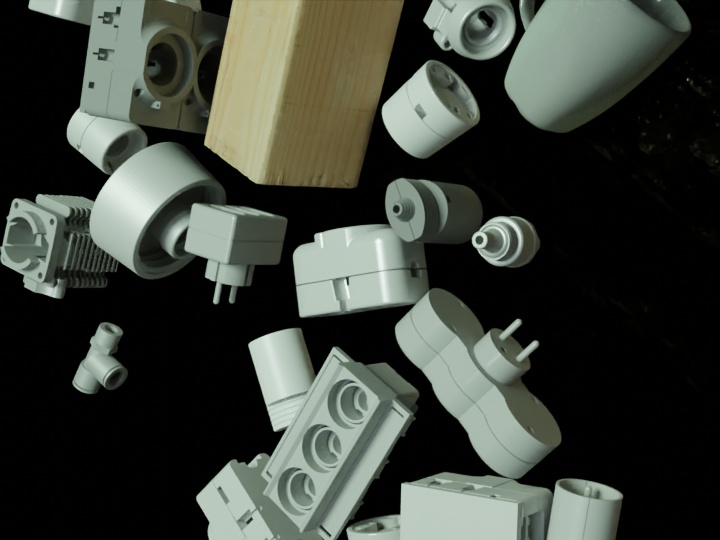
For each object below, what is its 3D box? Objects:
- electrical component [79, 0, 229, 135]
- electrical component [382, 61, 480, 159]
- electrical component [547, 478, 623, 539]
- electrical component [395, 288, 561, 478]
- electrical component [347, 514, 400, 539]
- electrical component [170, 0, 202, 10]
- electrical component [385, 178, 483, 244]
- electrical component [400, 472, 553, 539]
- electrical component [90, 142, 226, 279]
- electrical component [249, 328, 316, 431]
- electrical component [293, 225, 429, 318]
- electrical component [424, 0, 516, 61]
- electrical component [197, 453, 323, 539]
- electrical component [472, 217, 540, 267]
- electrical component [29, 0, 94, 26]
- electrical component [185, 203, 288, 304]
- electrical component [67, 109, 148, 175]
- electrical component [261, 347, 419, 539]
[{"bbox_3d":[-0.131,-0.152,0.825,0.062,0.150,0.089,14,98,34],"label":"electrical component"},{"bbox_3d":[0.049,-0.112,0.761,0.047,0.055,0.055,-37,70,33],"label":"electrical component"},{"bbox_3d":[0.143,0.182,0.703,0.043,0.043,0.081,12,96,34],"label":"electrical component"},{"bbox_3d":[0.091,0.065,0.733,0.073,0.052,0.138,-47,66,25],"label":"electrical component"},{"bbox_3d":[0.021,0.207,0.781,0.055,0.055,0.047,-8,89,34],"label":"electrical component"},{"bbox_3d":[-0.157,-0.198,0.909,0.081,0.042,0.063,-16,80,33],"label":"electrical component"},{"bbox_3d":[0.047,-0.040,0.746,0.043,0.081,0.043,0,90,35],"label":"electrical component"},{"bbox_3d":[0.080,0.221,0.735,0.089,0.062,0.150,2,91,34],"label":"electrical component"},{"bbox_3d":[-0.157,-0.042,0.872,0.060,0.108,0.108,39,111,21],"label":"electrical component"},{"bbox_3d":[-0.055,0.090,0.838,0.043,0.043,0.081,-26,76,32],"label":"electrical component"},{"bbox_3d":[0.000,0.000,0.794,0.095,0.054,0.059,-10,85,34],"label":"electrical component"},{"bbox_3d":[0.077,-0.174,0.735,0.066,0.048,0.055,-63,30,26],"label":"electrical component"},{"bbox_3d":[-0.082,0.200,0.852,0.055,0.050,0.089,-47,66,25],"label":"electrical component"},{"bbox_3d":[0.095,-0.019,0.725,0.035,0.061,0.035,0,90,34],"label":"electrical component"},{"bbox_3d":[-0.230,-0.241,0.926,0.054,0.095,0.059,22,102,32],"label":"electrical component"},{"bbox_3d":[-0.102,-0.010,0.856,0.047,0.066,0.076,17,100,33],"label":"electrical component"},{"bbox_3d":[-0.221,-0.116,0.945,0.047,0.055,0.055,42,112,23],"label":"electrical component"},{"bbox_3d":[-0.012,0.128,0.796,0.079,0.063,0.121,40,111,28],"label":"electrical component"}]
